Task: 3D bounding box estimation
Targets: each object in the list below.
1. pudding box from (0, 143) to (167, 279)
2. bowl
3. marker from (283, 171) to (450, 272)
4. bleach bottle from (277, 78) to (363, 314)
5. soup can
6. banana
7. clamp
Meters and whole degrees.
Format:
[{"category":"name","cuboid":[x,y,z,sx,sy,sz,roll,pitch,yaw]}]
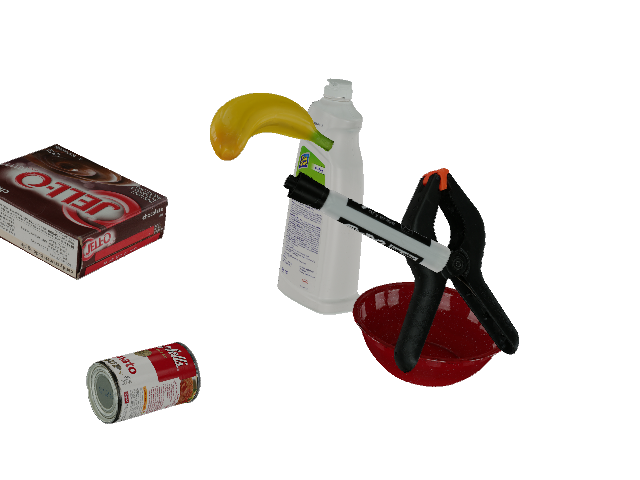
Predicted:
[{"category":"pudding box","cuboid":[-0.179,-0.023,0.752,0.114,0.039,0.089,23,30,25]},{"category":"bowl","cuboid":[0.110,0.104,1.104,0.162,0.055,0.162,6,25,-3]},{"category":"marker","cuboid":[0.031,-0.013,0.712,0.121,0.020,0.020,27,-6,-11]},{"category":"bleach bottle","cuboid":[0.010,-0.052,1.188,0.067,0.251,0.103,-7,22,-40]},{"category":"soup can","cuboid":[-0.189,0.151,1.137,0.102,0.068,0.069,-10,7,-41]},{"category":"banana","cuboid":[-0.053,-0.106,0.967,0.070,0.037,0.197,36,23,19]},{"category":"clamp","cuboid":[0.099,0.028,0.899,0.120,0.171,0.039,-16,-1,-32]}]
